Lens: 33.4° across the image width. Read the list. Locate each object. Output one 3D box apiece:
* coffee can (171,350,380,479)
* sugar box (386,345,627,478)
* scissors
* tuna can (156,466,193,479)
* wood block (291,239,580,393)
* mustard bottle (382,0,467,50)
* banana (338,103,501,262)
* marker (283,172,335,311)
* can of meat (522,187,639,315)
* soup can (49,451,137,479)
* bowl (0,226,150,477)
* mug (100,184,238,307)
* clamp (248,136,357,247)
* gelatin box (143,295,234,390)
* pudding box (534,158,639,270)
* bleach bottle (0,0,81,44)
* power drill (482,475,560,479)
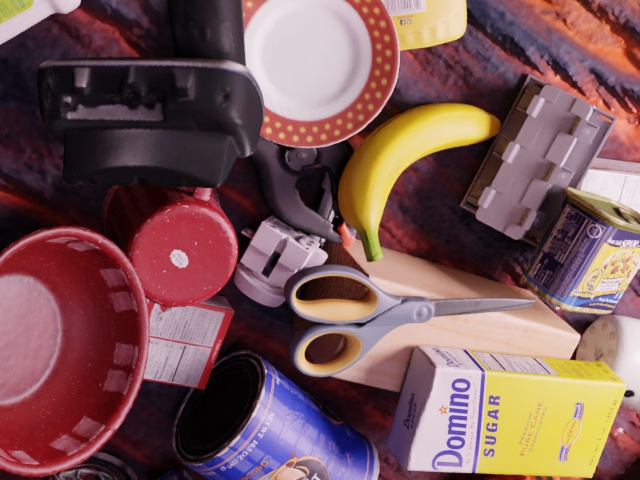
[{"bbox_3d":[-0.035,0.168,0.863,0.103,0.103,0.140,-47,119,3],"label":"coffee can"},{"bbox_3d":[0.148,0.138,0.847,0.176,0.048,0.093,6,110,-24],"label":"sugar box"},{"bbox_3d":[0.061,0.068,0.800,0.201,0.016,0.096,13,108,-23],"label":"scissors"},{"bbox_3d":[-0.107,0.228,0.871,0.033,0.086,0.086,-32,119,-7],"label":"tuna can"},{"bbox_3d":[0.094,0.074,0.878,0.205,0.091,0.090,16,106,-26],"label":"wood block"},{"bbox_3d":[0.050,-0.232,0.749,0.096,0.058,0.191,-7,115,-1],"label":"mustard bottle"},{"bbox_3d":[0.068,-0.062,0.808,0.197,0.037,0.069,-44,107,-36],"label":"banana"},{"bbox_3d":[-0.006,0.001,0.851,0.020,0.020,0.121,13,107,-25],"label":"marker"},{"bbox_3d":[0.219,0.011,0.860,0.101,0.058,0.084,9,114,-47],"label":"can of meat"},{"bbox_3d":[-0.192,0.228,0.850,0.068,0.068,0.102,12,108,-24],"label":"soup can"},{"bbox_3d":[-0.186,0.069,0.695,0.161,0.055,0.162,-12,105,-52],"label":"bowl"},{"bbox_3d":[-0.102,-0.013,0.773,0.093,0.082,0.117,20,103,-27],"label":"mug"},{"bbox_3d":[-0.013,-0.076,0.797,0.120,0.039,0.171,-38,111,3],"label":"clamp"},{"bbox_3d":[-0.121,0.073,0.832,0.089,0.030,0.073,14,107,-25],"label":"gelatin box"},{"bbox_3d":[0.253,-0.023,0.927,0.113,0.039,0.090,5,110,-23],"label":"pudding box"},{"bbox_3d":[-0.283,-0.126,0.670,0.251,0.068,0.102,-33,118,-2],"label":"bleach bottle"},{"bbox_3d":[0.119,0.233,0.951,0.187,0.057,0.184,-35,142,-3],"label":"power drill"}]
